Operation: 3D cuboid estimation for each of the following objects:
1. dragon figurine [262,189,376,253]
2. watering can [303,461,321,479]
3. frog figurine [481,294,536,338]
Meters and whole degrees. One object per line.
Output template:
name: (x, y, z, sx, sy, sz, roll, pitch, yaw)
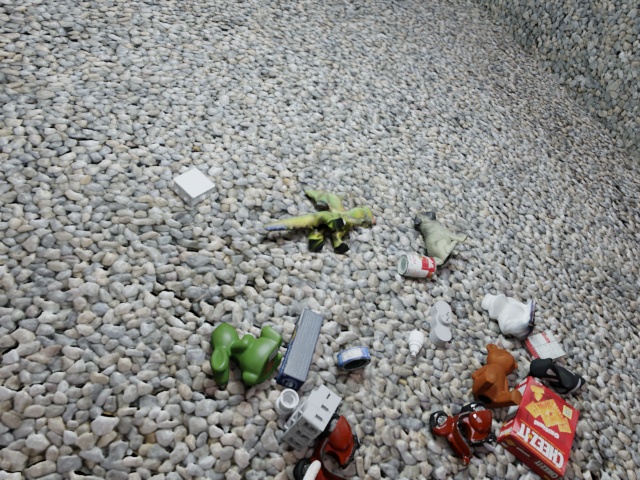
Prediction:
dragon figurine: (0.005, -0.082, 1.634, 0.410, 0.120, 0.248, 9, 32, -20)
watering can: (-0.067, 0.608, 0.965, 0.352, 0.101, 0.226, -33, 70, -33)
frog figurine: (0.590, 0.236, 1.621, 0.159, 0.120, 0.140, 4, 48, 27)
